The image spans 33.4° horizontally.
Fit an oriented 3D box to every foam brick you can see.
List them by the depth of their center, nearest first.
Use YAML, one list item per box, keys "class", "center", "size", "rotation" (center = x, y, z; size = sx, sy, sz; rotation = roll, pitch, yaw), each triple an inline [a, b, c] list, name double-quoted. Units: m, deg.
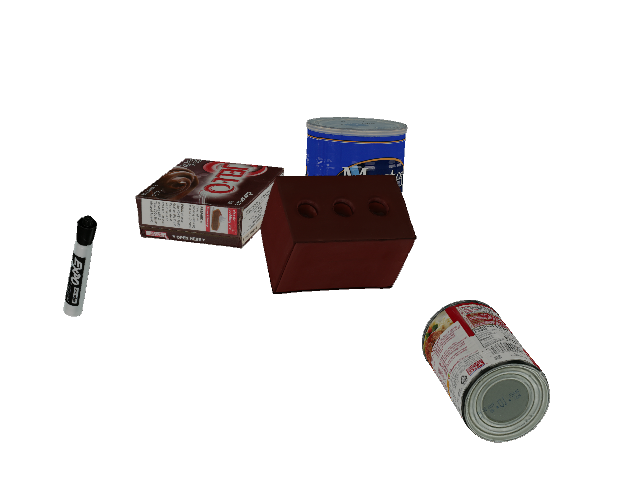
- class: "foam brick"
  center: [0.008, -0.004, 0.642]
  size: [0.078, 0.053, 0.051]
  rotation: [-3, -36, -18]

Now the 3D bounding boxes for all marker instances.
- class: "marker"
  center: [-0.236, 0.025, 1.050]
  size: [0.020, 0.121, 0.020]
  rotation: [12, 36, -9]

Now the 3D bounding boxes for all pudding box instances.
- class: "pudding box"
  center: [-0.087, -0.033, 0.872]
  size: [0.090, 0.039, 0.113]
  rotation: [5, 24, 14]

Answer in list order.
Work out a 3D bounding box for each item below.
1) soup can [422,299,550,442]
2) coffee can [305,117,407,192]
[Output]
- class: "soup can"
  center: [0.123, 0.096, 0.801]
  size: [0.068, 0.068, 0.102]
  rotation: [0, 22, -12]
- class: "coffee can"
  center: [0.034, -0.052, 1.100]
  size: [0.103, 0.140, 0.103]
  rotation: [2, 13, -1]
